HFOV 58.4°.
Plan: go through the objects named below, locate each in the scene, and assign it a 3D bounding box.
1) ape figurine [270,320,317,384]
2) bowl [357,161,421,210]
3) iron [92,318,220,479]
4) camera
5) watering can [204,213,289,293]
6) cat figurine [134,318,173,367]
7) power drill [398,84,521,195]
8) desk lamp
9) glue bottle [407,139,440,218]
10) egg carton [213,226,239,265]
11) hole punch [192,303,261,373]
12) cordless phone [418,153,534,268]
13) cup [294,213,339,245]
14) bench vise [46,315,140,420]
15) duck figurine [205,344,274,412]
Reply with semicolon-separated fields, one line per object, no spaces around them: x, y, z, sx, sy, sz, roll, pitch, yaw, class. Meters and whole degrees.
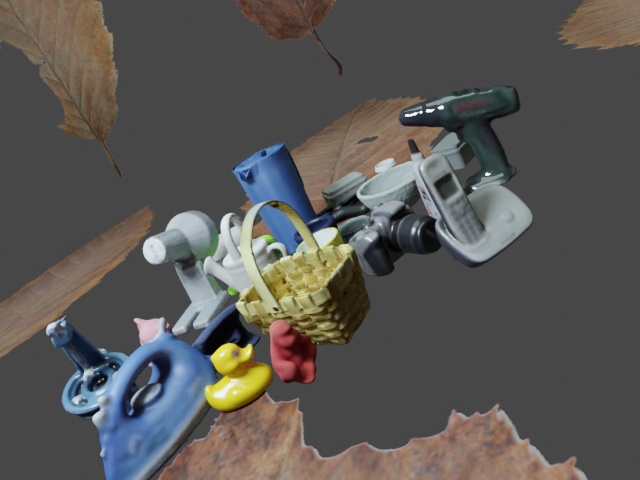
-0.044;0.159;0.835;0.076;0.092;0.078;-5;29;49;ape figurine
0.170;-0.106;1.267;0.167;0.075;0.167;-25;19;9;bowl
-0.258;0.237;0.845;0.118;0.142;0.259;-17;21;28;iron
0.140;-0.011;1.015;0.143;0.101;0.136;-36;20;-24;camera
-0.148;0.040;1.133;0.173;0.194;0.100;-28;19;0;watering can
-0.313;0.188;1.090;0.067;0.118;0.127;-38;21;-27;cat figurine
0.295;-0.203;1.140;0.229;0.209;0.076;-19;21;24;power drill
-0.283;0.060;1.237;0.117;0.214;0.203;-20;20;22;desk lamp
0.203;-0.114;1.086;0.037;0.173;0.078;-30;19;-7;glue bottle
-0.229;0.017;1.504;0.107;0.069;0.150;-27;18;1;egg carton
-0.178;0.170;0.992;0.100;0.091;0.109;-10;26;43;hole punch
0.237;-0.065;0.891;0.148;0.185;0.094;-35;20;-21;cordless phone
0.011;0.004;1.164;0.091;0.095;0.118;-16;22;32;cup
-0.392;0.218;0.959;0.122;0.220;0.206;-39;21;-29;bench vise
-0.132;0.199;0.860;0.104;0.086;0.077;-30;19;-8;duck figurine
